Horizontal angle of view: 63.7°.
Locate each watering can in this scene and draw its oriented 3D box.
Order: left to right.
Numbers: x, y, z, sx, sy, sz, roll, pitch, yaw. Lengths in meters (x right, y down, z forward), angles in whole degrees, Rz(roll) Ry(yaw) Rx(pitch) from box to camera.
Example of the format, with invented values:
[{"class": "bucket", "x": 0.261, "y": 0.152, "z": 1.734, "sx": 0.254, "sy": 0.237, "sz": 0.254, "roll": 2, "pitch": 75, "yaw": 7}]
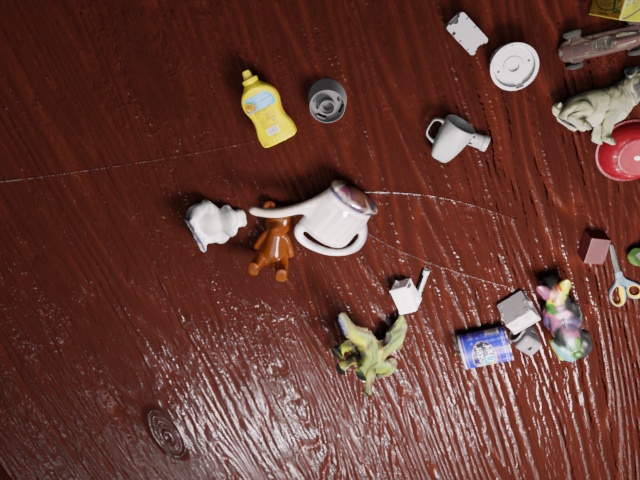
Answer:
[{"class": "watering can", "x": 0.004, "y": -0.069, "z": 1.377, "sx": 0.345, "sy": 0.106, "sz": 0.221, "roll": 26, "pitch": 117, "yaw": -30}]

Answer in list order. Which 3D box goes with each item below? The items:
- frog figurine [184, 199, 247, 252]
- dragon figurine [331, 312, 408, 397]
[{"class": "frog figurine", "x": -0.297, "y": -0.056, "z": 1.468, "sx": 0.161, "sy": 0.123, "sz": 0.136, "roll": -31, "pitch": 103, "yaw": -18}, {"class": "dragon figurine", "x": 0.163, "y": 0.298, "z": 1.517, "sx": 0.123, "sy": 0.246, "sz": 0.400, "roll": 29, "pitch": 142, "yaw": 37}]
